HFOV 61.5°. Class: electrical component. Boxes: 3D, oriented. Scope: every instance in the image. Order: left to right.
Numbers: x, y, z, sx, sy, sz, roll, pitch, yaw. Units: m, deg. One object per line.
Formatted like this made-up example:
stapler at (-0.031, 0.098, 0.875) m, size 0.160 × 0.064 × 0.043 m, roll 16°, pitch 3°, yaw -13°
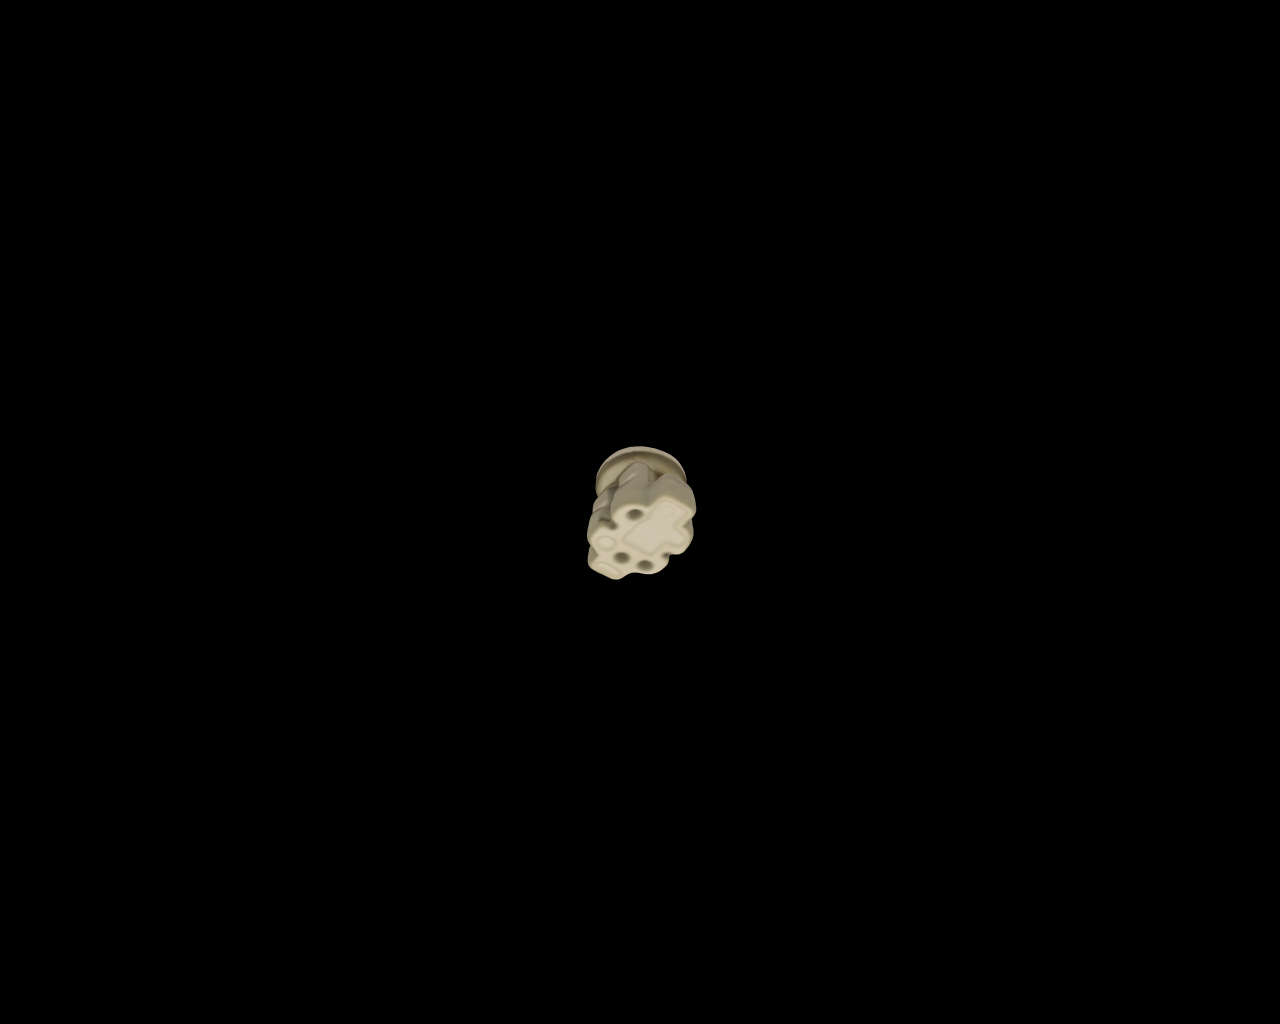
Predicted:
electrical component at (0.001, -0.003, 0.650) m, size 0.058 × 0.057 × 0.078 m, roll 29°, pitch -54°, yaw -24°
